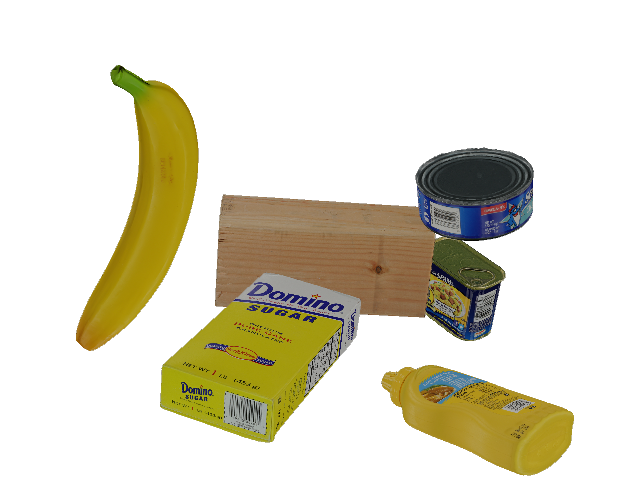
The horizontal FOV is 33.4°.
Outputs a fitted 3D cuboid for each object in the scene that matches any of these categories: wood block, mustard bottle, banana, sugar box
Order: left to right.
[{"bbox_3d":[-0.113,-0.020,0.670,0.069,0.198,0.037,-5,31,-31],"label":"banana"},{"bbox_3d":[-0.042,0.085,0.839,0.093,0.048,0.176,15,30,17],"label":"sugar box"},{"bbox_3d":[0.001,0.015,1.060,0.206,0.091,0.090,4,20,-4],"label":"wood block"},{"bbox_3d":[0.136,0.162,1.020,0.192,0.058,0.096,17,23,41],"label":"mustard bottle"}]

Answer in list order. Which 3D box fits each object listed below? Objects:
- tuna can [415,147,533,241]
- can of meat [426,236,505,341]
[{"bbox_3d":[0.114,-0.035,0.787,0.086,0.034,0.086,-6,30,3],"label":"tuna can"},{"bbox_3d":[0.161,0.058,1.247,0.057,0.084,0.102,-20,41,-33],"label":"can of meat"}]
